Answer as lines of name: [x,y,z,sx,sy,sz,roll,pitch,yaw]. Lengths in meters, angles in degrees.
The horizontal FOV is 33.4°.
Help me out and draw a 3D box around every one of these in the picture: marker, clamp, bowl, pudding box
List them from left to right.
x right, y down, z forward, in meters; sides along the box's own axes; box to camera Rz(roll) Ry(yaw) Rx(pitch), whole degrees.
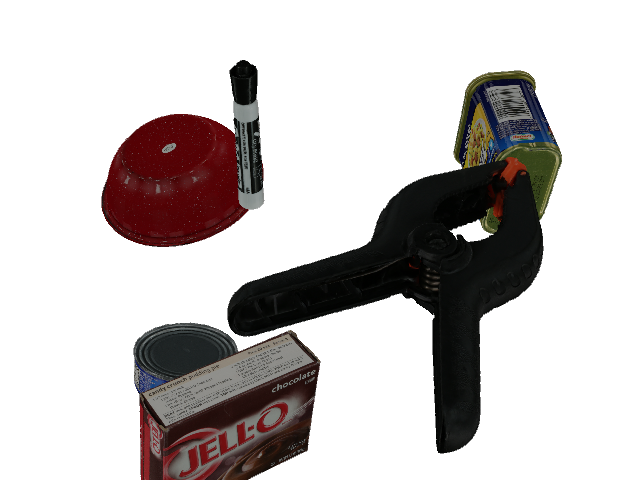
bowl: [-0.138,-0.070,1.016,0.162,0.162,0.055,0,-42,12]
pudding box: [-0.058,0.115,0.673,0.113,0.090,0.039,-23,50,-30]
marker: [-0.051,-0.073,0.746,0.020,0.121,0.020,0,43,0]
clamp: [0.056,0.021,0.483,0.120,0.039,0.171,39,56,24]

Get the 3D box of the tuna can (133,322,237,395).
tuna can: [-0.112,0.105,0.886,0.086,0.034,0.086,4,27,-2]

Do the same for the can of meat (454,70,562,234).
can of meat: [0.147,-0.067,0.840,0.057,0.084,0.102,-5,-40,-8]
